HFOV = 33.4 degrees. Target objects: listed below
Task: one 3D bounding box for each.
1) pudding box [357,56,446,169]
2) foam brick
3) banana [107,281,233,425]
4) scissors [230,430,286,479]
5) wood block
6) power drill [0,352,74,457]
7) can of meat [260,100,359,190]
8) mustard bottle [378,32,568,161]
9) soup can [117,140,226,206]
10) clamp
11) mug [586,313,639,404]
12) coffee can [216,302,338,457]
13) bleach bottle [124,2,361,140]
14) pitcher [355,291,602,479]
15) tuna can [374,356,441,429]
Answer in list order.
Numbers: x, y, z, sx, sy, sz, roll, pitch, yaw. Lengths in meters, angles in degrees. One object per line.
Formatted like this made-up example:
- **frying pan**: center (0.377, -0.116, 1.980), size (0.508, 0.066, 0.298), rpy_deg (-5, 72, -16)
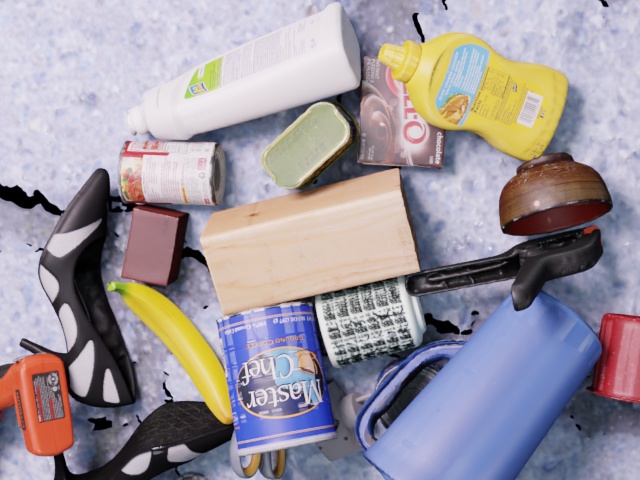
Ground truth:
- **pudding box**: center (0.087, -0.133, 1.110), size (0.090, 0.039, 0.113), rpy_deg (4, 96, 6)
- **foam brick**: center (-0.177, 0.005, 1.150), size (0.053, 0.051, 0.078), rpy_deg (13, 97, 4)
- **banana**: center (-0.153, 0.113, 1.150), size (0.037, 0.069, 0.198), rpy_deg (-40, 95, 29)
- **scissors**: center (-0.075, 0.165, 1.138), size (0.016, 0.096, 0.202), rpy_deg (-7, 98, 32)
- **wood block**: center (-0.007, 0.001, 1.101), size (0.206, 0.090, 0.090), rpy_deg (-13, 108, 8)
- **power drill**: center (-0.346, 0.198, 1.147), size (0.188, 0.057, 0.184), rpy_deg (-12, 87, 36)
- **can of meat**: center (-0.010, -0.098, 1.103), size (0.102, 0.084, 0.057), rpy_deg (-42, 90, 8)
- **mustard bottle**: center (0.146, -0.152, 1.061), size (0.191, 0.058, 0.096), rpy_deg (19, 96, -17)
- **soup can**: center (-0.156, -0.071, 1.132), size (0.102, 0.068, 0.068), rpy_deg (2, 96, 6)
- **clamp**: center (0.199, 0.025, 1.065), size (0.165, 0.209, 0.036), rpy_deg (3, 108, 49)
- **mug**: center (0.334, 0.121, 1.079), size (0.117, 0.093, 0.081), rpy_deg (8, 91, 9)
- **coffee can**: center (-0.045, 0.142, 1.087), size (0.103, 0.102, 0.140), rpy_deg (-12, 80, 8)
- **bleach bottle**: center (-0.085, -0.163, 1.109), size (0.251, 0.102, 0.068), rpy_deg (-16, 128, 15)
- **pitcher**: center (0.158, 0.162, 1.058), size (0.149, 0.145, 0.242), rpy_deg (42, 80, -8)
- **tuna can**: center (0.099, 0.169, 1.140), size (0.086, 0.033, 0.086), rpy_deg (1, 95, 7)
